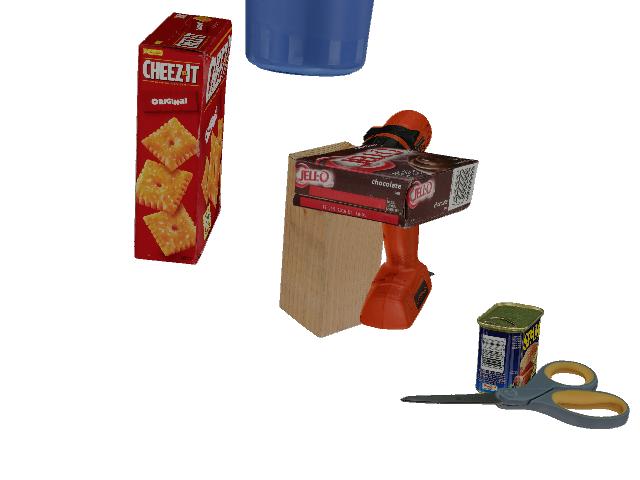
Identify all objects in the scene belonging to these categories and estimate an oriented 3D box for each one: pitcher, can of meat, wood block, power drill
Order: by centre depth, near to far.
[{"bbox_3d":[0.001,-0.266,0.910,0.145,0.243,0.149,6,17,7],"label":"pitcher"},{"bbox_3d":[0.067,-0.015,1.003,0.057,0.188,0.184,7,25,19],"label":"power drill"},{"bbox_3d":[0.210,0.123,1.193,0.058,0.084,0.102,8,13,25],"label":"can of meat"},{"bbox_3d":[0.015,-0.001,1.278,0.090,0.206,0.090,-16,33,-33],"label":"wood block"}]

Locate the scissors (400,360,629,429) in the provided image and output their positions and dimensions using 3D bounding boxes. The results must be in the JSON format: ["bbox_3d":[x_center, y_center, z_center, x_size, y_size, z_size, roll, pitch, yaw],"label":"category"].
[{"bbox_3d":[0.170,0.129,0.943,0.201,0.016,0.096,9,27,0],"label":"scissors"}]

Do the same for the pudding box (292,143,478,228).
[{"bbox_3d":[0.047,-0.041,0.748,0.090,0.039,0.113,13,14,29],"label":"pudding box"}]

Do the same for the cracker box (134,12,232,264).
[{"bbox_3d":[-0.136,-0.106,1.072,0.072,0.214,0.164,7,23,1],"label":"cracker box"}]
